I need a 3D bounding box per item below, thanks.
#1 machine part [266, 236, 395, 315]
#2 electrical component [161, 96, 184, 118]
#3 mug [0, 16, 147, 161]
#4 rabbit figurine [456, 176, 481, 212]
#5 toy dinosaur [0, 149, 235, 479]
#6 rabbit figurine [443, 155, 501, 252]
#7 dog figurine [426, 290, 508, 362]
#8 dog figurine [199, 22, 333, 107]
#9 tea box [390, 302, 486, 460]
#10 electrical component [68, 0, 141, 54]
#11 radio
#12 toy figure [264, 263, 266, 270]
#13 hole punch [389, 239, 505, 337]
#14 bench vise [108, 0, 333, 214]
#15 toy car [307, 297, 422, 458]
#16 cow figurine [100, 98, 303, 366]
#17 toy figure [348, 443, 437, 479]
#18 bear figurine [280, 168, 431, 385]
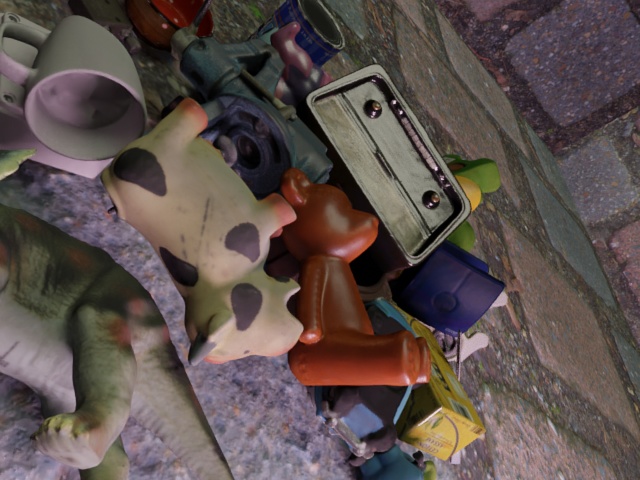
[{"bbox_3d":[-0.001,-0.002,0.672,0.201,0.087,0.201,8,57,-50],"label":"machine part"},{"bbox_3d":[-0.142,-0.111,0.614,0.102,0.045,0.078,44,62,-18],"label":"electrical component"},{"bbox_3d":[-0.193,-0.128,0.414,0.109,0.081,0.107,19,35,-38],"label":"mug"},{"bbox_3d":[0.140,-0.057,0.779,0.162,0.173,0.121,-3,86,-50],"label":"rabbit figurine"},{"bbox_3d":[-0.180,0.049,0.355,0.404,0.131,0.192,47,32,-29],"label":"toy dinosaur"},{"bbox_3d":[0.227,-0.042,0.911,0.159,0.121,0.170,-30,119,-36],"label":"rabbit figurine"},{"bbox_3d":[0.194,0.108,0.864,0.121,0.172,0.190,42,0,-3],"label":"dog figurine"},{"bbox_3d":[-0.031,-0.164,0.718,0.191,0.109,0.219,-41,113,-15],"label":"dog figurine"},{"bbox_3d":[0.118,0.169,0.662,0.098,0.068,0.170,36,18,-32],"label":"tea box"},{"bbox_3d":[-0.246,-0.254,0.610,0.094,0.021,0.063,58,31,1],"label":"electrical component"},{"bbox_3d":[0.074,-0.087,0.650,0.131,0.073,0.229,-35,95,-27],"label":"radio"},{"bbox_3d":[-0.074,0.045,0.555,0.064,0.058,0.154,2,66,-48],"label":"toy figure"},{"bbox_3d":[0.170,0.065,0.724,0.142,0.115,0.092,29,7,-6],"label":"hole punch"},{"bbox_3d":[-0.102,-0.111,0.525,0.223,0.129,0.240,54,47,-8],"label":"bench vise"},{"bbox_3d":[0.040,0.148,0.577,0.109,0.103,0.162,47,48,-18],"label":"toy car"},{"bbox_3d":[-0.084,0.008,0.405,0.127,0.085,0.195,-41,93,-19],"label":"cow figurine"},{"bbox_3d":[0.098,0.289,0.560,0.089,0.082,0.180,-11,70,-56],"label":"toy figure"},{"bbox_3d":[0.027,0.032,0.488,0.120,0.132,0.196,42,47,-65],"label":"bear figurine"}]
